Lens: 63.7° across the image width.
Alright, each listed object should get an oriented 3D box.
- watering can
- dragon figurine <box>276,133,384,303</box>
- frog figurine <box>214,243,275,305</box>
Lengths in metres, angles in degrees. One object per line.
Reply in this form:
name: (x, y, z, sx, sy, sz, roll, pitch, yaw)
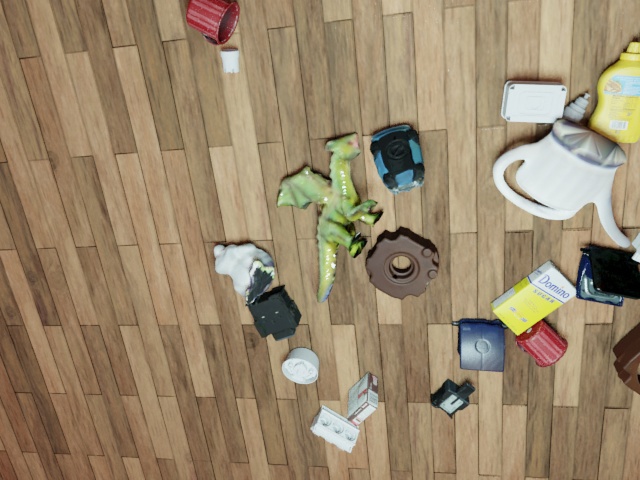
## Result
watering can: (0.542, -0.117, 1.071, 0.348, 0.106, 0.219, 24, 136, 0)
dragon figurine: (0.004, -0.062, 1.225, 0.244, 0.123, 0.404, 36, 112, 14)
frog figurine: (-0.196, 0.070, 1.310, 0.161, 0.124, 0.134, 29, 131, 38)
